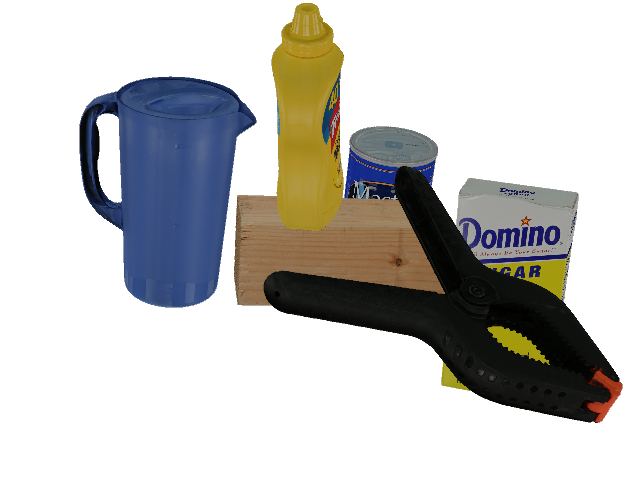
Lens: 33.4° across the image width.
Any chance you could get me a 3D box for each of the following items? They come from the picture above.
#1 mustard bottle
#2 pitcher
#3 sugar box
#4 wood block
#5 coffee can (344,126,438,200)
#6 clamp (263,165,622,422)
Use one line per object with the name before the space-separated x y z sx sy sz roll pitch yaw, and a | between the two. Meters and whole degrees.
mustard bottle | -0.010 -0.108 0.887 0.058 0.192 0.096 6 42 8
pitcher | -0.172 -0.053 1.186 0.149 0.243 0.144 27 33 35
sugar box | 0.154 0.042 0.878 0.093 0.176 0.048 8 24 17
wood block | 0.019 0.011 1.071 0.206 0.091 0.090 2 19 -7
coffee can | 0.078 -0.051 1.262 0.103 0.140 0.103 4 28 -3
clamp | 0.080 0.045 0.647 0.210 0.036 0.164 39 48 22
